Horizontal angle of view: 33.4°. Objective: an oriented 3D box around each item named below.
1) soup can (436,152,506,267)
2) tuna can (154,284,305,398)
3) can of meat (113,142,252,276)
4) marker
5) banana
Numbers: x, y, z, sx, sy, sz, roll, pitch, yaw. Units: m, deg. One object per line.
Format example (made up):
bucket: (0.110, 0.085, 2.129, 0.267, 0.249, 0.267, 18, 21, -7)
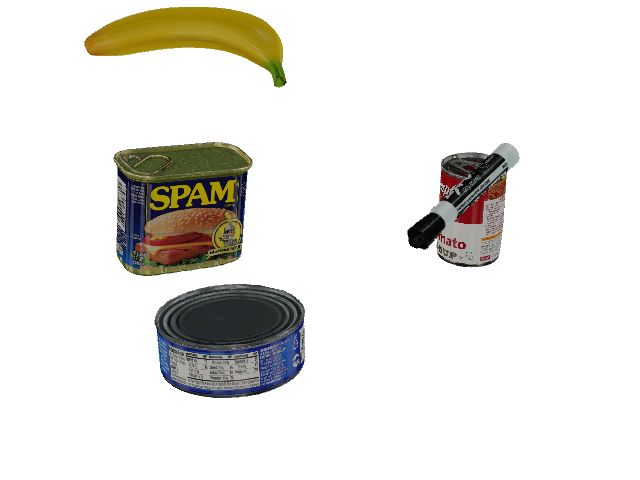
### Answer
soup can: (0.156, -0.032, 1.107, 0.068, 0.102, 0.068, 0, 27, 0)
tuna can: (-0.051, 0.057, 0.614, 0.086, 0.034, 0.086, -2, 20, 0)
can of meat: (-0.107, -0.024, 0.822, 0.101, 0.084, 0.057, -7, 28, -27)
marker: (0.104, -0.032, 0.780, 0.121, 0.020, 0.020, -41, 24, -30)
banana: (-0.113, -0.182, 0.957, 0.198, 0.037, 0.069, 11, 46, 18)
